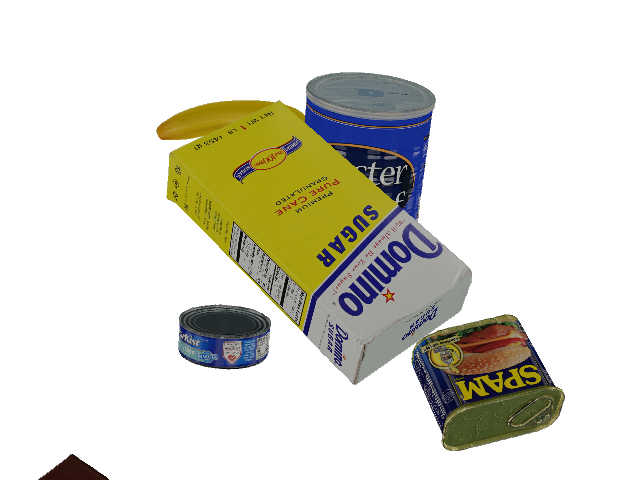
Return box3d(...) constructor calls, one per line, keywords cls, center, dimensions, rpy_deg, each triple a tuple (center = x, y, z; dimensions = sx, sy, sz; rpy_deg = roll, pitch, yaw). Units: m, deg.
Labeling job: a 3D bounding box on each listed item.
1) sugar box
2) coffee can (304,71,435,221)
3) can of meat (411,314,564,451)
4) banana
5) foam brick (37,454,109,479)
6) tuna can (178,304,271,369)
box3d(cls="sugar box", center=(-0.003, -0.005, 0.638), dimensions=(0.093, 0.048, 0.176), rpy_deg=(-31, 59, -32))
box3d(cls="coffee can", center=(0.034, -0.055, 0.870), dimensions=(0.103, 0.140, 0.103), rpy_deg=(4, 25, -2))
box3d(cls="can of meat", center=(0.133, 0.114, 0.869), dimensions=(0.102, 0.057, 0.084), rpy_deg=(-11, 47, -11))
box3d(cls="banana", center=(-0.088, -0.133, 1.218), dimensions=(0.198, 0.037, 0.069), rpy_deg=(8, 42, 18))
box3d(cls="foam brick", center=(-0.096, 0.141, 0.454), dimensions=(0.078, 0.051, 0.052), rpy_deg=(25, 45, 32))
box3d(cls="tuna can", center=(-0.090, 0.089, 0.995), dimensions=(0.086, 0.034, 0.086), rpy_deg=(5, 15, -1))
